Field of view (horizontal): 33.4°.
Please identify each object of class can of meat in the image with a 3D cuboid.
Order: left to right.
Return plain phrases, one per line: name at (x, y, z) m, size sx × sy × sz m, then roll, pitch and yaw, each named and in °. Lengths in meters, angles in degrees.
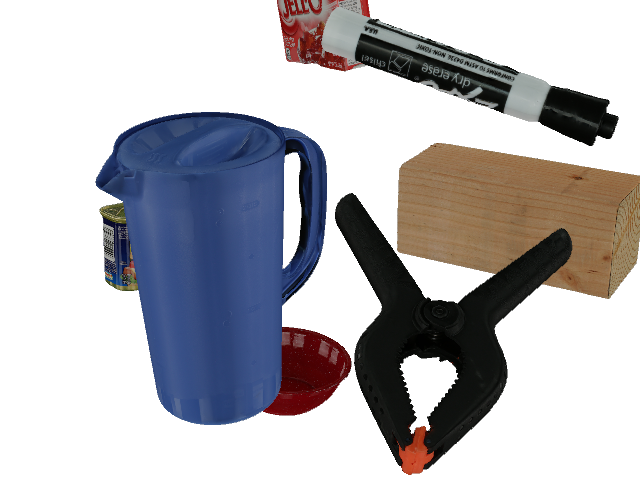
can of meat at (-0.189, 0.002, 1.172) m, size 0.101 × 0.084 × 0.058 m, roll -14°, pitch 24°, yaw -39°

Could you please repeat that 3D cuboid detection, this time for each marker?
marker at (0.059, -0.065, 0.424) m, size 0.121 × 0.020 × 0.020 m, roll 22°, pitch 5°, yaw 13°

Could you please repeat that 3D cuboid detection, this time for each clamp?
clamp at (0.066, 0.051, 0.689) m, size 0.165 × 0.209 × 0.036 m, roll 14°, pitch -41°, yaw 12°

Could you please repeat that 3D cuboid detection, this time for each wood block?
wood block at (0.183, -0.024, 0.990) m, size 0.206 × 0.090 × 0.090 m, roll 13°, pitch 26°, yaw 28°

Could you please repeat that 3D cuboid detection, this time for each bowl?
bowl at (-0.044, 0.167, 1.306) m, size 0.162 × 0.055 × 0.162 m, roll 3°, pitch 24°, yaw -1°

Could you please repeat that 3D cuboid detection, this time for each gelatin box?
gelatin box at (0.000, -0.161, 0.750) m, size 0.030 × 0.073 × 0.089 m, roll -19°, pitch 22°, yaw -25°

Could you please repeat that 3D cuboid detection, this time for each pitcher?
pitcher at (-0.080, 0.022, 0.876) m, size 0.149 × 0.243 × 0.144 m, roll 6°, pitch 28°, yaw 15°
